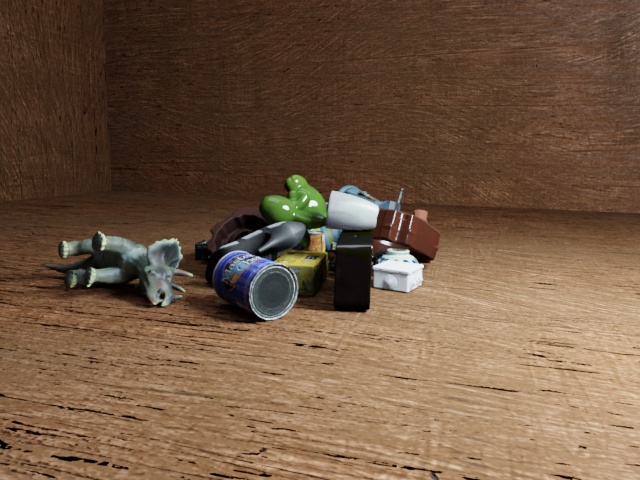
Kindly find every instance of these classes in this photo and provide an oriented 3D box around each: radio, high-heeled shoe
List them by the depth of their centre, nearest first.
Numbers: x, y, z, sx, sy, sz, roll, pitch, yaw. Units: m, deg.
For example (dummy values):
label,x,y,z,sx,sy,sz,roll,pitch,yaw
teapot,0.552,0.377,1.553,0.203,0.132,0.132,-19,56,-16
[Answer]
label,x,y,z,sx,sy,sz,roll,pitch,yaw
radio,0.072,0.054,1.094,0.073,0.131,0.229,2,9,7
high-heeled shoe,-0.142,0.024,1.165,0.249,0.086,0.145,-23,7,42

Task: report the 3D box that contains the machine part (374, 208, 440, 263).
label,x,y,z,sx,sy,sz,roll,pitch,yaw
machine part,0.193,-0.011,1.402,0.201,0.087,0.201,3,-16,47

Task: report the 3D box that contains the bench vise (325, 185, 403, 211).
label,x,y,z,sx,sy,sz,roll,pitch,yaw
bench vise,0.110,-0.092,1.563,0.223,0.128,0.241,2,1,-40

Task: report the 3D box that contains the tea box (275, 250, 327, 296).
label,x,y,z,sx,sy,sz,roll,pitch,yaw
tea box,-0.043,0.069,1.185,0.098,0.068,0.169,2,8,9

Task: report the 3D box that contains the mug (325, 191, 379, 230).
label,x,y,z,sx,sy,sz,roll,pitch,yaw
mug,0.071,-0.056,1.152,0.107,0.080,0.109,11,2,6

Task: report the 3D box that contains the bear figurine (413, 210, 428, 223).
label,x,y,z,sx,sy,sz,roll,pitch,yaw
bear figurine,0.224,-0.025,1.645,0.196,0.132,0.120,8,-19,18

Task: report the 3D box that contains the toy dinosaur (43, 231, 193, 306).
label,x,y,z,sx,sy,sz,roll,pitch,yaw
toy dinosaur,-0.431,0.049,1.151,0.192,0.131,0.405,10,-4,-44

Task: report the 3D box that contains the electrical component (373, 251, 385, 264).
label,x,y,z,sx,sy,sz,roll,pitch,yaw
electrical component,0.130,0.043,1.427,0.102,0.045,0.078,13,14,25

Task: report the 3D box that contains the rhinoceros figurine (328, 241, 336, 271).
label,x,y,z,sx,sy,sz,roll,pitch,yaw
rhinoceros figurine,0.073,0.052,1.313,0.112,0.073,0.190,14,3,-8

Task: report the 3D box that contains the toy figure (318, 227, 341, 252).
label,x,y,z,sx,sy,sz,roll,pitch,yaw
toy figure,-0.003,-0.004,1.481,0.180,0.089,0.082,-22,-23,-7

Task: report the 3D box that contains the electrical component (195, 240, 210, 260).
label,x,y,z,sx,sy,sz,roll,pitch,yaw
electrical component,-0.300,0.030,1.459,0.075,0.047,0.119,1,10,1

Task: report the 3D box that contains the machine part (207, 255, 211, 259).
label,x,y,z,sx,sy,sz,roll,pitch,yaw
machine part,-0.232,0.053,1.359,0.084,0.039,0.139,2,6,-27

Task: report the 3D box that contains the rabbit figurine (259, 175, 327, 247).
label,x,y,z,sx,sy,sz,roll,pitch,yaw
rabbit figurine,-0.065,-0.055,1.215,0.159,0.121,0.170,45,27,20

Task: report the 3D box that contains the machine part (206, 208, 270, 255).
label,x,y,z,sx,sy,sz,roll,pitch,yaw
machine part,-0.176,0.009,1.267,0.180,0.179,0.056,3,-32,13

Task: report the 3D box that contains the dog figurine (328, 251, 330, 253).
label,x,y,z,sx,sy,sz,roll,pitch,yaw
dog figurine,-0.027,-0.047,1.613,0.121,0.172,0.191,-14,7,-22
